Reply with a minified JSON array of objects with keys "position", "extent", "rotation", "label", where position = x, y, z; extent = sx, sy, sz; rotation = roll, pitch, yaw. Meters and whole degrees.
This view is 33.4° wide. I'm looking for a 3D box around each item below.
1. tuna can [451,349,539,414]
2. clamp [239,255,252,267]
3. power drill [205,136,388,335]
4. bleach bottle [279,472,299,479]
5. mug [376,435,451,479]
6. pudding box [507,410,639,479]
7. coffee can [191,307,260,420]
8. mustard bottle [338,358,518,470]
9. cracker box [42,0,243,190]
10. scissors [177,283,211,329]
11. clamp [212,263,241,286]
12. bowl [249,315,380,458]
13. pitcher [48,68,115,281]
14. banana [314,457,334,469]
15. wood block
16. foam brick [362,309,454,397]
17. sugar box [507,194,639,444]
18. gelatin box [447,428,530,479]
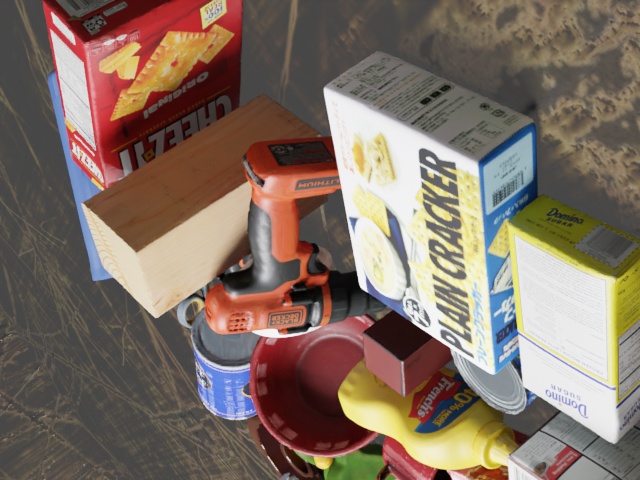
[{"position":[0.153,0.103,0.905],"extent":[0.086,0.033,0.086],"rotation":[42,152,28],"label":"tuna can"},{"position":[-0.092,-0.037,1.166],"extent":[0.120,0.039,0.171],"rotation":[31,151,52],"label":"clamp"},{"position":[-0.006,0.001,0.950],"extent":[0.057,0.184,0.188],"rotation":[-125,35,-49],"label":"power drill"},{"position":[0.040,0.383,1.346],"extent":[0.250,0.068,0.103],"rotation":[42,154,-9],"label":"bleach bottle"},{"position":[0.106,0.221,1.045],"extent":[0.082,0.117,0.093],"rotation":[33,149,49],"label":"mug"},{"position":[0.215,0.179,0.822],"extent":[0.114,0.089,0.039],"rotation":[30,145,43],"label":"pudding box"},{"position":[-0.107,0.151,1.351],"extent":[0.103,0.102,0.140],"rotation":[43,153,25],"label":"coffee can"},{"position":[0.109,0.159,0.978],"extent":[0.192,0.096,0.058],"rotation":[25,141,48],"label":"mustard bottle"},{"position":[-0.152,-0.158,0.971],"extent":[0.072,0.164,0.214],"rotation":[47,154,23],"label":"cracker box"},{"position":[-0.142,0.114,1.391],"extent":[0.016,0.096,0.202],"rotation":[21,138,28],"label":"scissors"},{"position":[-0.140,-0.008,1.290],"extent":[0.165,0.036,0.210],"rotation":[-4,114,63],"label":"clamp"},{"position":[0.010,0.144,1.118],"extent":[0.162,0.162,0.055],"rotation":[48,-172,14],"label":"bowl"},{"position":[-0.219,-0.081,1.174],"extent":[0.149,0.144,0.243],"rotation":[-8,99,58],"label":"pitcher"},{"position":[-0.006,0.190,1.233],"extent":[0.198,0.037,0.070],"rotation":[-127,49,-69],"label":"banana"},{"position":[-0.101,-0.035,0.981],"extent":[0.090,0.205,0.091],"rotation":[38,151,33],"label":"wood block"},{"position":[0.085,0.092,0.962],"extent":[0.051,0.078,0.053],"rotation":[36,147,37],"label":"foam brick"},{"position":[0.189,0.059,0.774],"extent":[0.093,0.048,0.176],"rotation":[33,151,40],"label":"sugar box"},{"position":[0.170,0.207,0.958],"extent":[0.089,0.073,0.030],"rotation":[17,136,55],"label":"gelatin box"}]
